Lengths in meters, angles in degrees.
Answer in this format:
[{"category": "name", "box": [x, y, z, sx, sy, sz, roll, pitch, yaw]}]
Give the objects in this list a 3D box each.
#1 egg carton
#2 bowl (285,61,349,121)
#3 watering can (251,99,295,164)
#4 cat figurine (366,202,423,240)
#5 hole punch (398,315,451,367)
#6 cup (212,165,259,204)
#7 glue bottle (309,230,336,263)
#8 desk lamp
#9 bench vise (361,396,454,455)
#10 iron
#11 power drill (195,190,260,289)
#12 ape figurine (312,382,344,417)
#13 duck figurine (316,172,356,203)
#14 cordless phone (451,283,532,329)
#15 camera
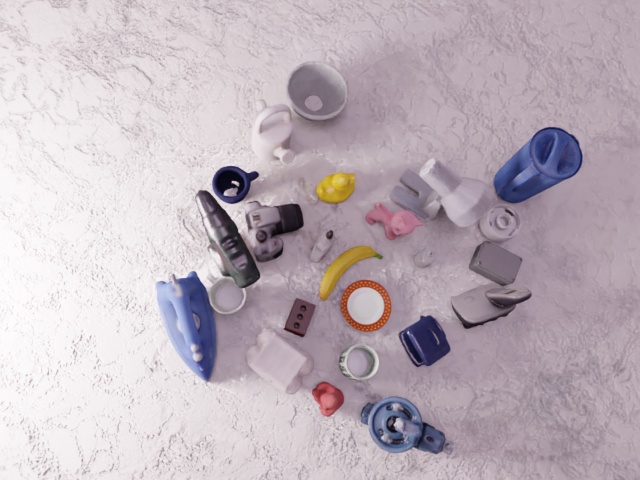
[{"category": "egg carton", "box": [-0.094, 0.283, 1.331, 0.150, 0.069, 0.107, 35, 74, 1]}, {"category": "bowl", "box": [-0.012, -0.378, 1.501, 0.167, 0.074, 0.167, 2, 76, -8]}, {"category": "watering can", "box": [-0.110, -0.269, 1.399, 0.173, 0.194, 0.101, 44, 75, 4]}, {"category": "cat figurine", "box": [0.187, -0.053, 1.429, 0.128, 0.117, 0.067, 36, 74, 2]}, {"category": "hole punch", "box": [0.257, 0.241, 1.381, 0.101, 0.091, 0.108, -28, 82, -14]}, {"category": "cup", "box": [-0.205, -0.131, 1.403, 0.118, 0.095, 0.091, -25, 81, -13]}, {"category": "glue bottle", "box": [0.012, 0.005, 1.361, 0.037, 0.173, 0.078, 33, 74, 1]}, {"category": "desk lamp", "box": [0.297, -0.114, 1.410, 0.203, 0.213, 0.118, 33, 74, 1]}, {"category": "bench vise", "box": [0.206, 0.412, 1.265, 0.207, 0.219, 0.121, 6, 75, -6]}, {"category": "iron", "box": [-0.291, 0.195, 1.287, 0.119, 0.141, 0.258, -18, 80, -12]}, {"category": "power drill", "box": [-0.215, 0.011, 1.308, 0.076, 0.208, 0.229, -31, 82, -14]}, {"category": "ape figurine", "box": [0.021, 0.367, 1.316, 0.076, 0.092, 0.078, 9, 75, -6]}, {"category": "duck figurine", "box": [0.044, -0.140, 1.446, 0.105, 0.086, 0.077, -20, 80, -12]}, {"category": "cordless phone", "box": [0.413, 0.150, 1.377, 0.148, 0.185, 0.094, -21, 80, -12]}, {"category": "camera", "box": [-0.106, -0.033, 1.390, 0.137, 0.100, 0.143, -13, 78, -11]}]
